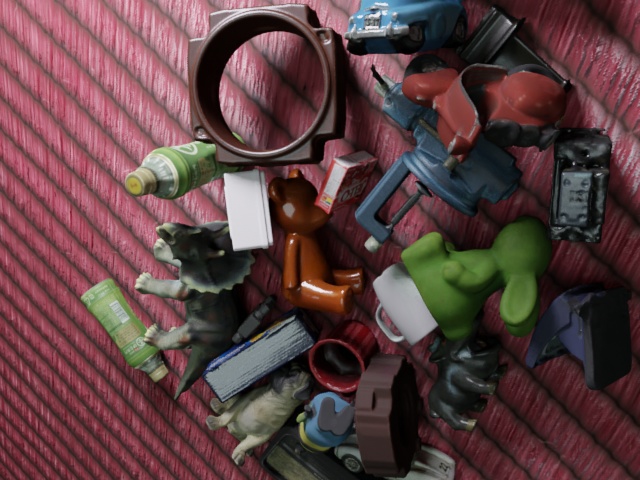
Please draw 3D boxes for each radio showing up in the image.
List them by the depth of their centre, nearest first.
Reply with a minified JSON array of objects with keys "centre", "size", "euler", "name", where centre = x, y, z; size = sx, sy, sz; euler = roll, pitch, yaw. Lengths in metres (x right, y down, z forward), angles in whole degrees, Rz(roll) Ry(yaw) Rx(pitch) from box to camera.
[{"centre":[0.016,0.410,0.955],"size":[0.230,0.073,0.131],"euler":[34,121,10],"name":"radio"}]

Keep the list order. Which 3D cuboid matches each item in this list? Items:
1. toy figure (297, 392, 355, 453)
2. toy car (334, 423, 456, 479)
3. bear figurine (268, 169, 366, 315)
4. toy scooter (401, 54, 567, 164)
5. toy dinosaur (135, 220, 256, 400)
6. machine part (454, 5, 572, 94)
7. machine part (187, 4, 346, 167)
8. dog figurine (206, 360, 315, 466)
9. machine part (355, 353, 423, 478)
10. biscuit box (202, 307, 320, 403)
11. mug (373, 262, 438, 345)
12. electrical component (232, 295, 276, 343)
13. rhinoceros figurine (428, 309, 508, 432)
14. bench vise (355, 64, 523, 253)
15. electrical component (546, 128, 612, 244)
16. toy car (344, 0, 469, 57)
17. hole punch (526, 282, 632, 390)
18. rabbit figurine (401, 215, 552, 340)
[{"centre":[0.006,0.286,0.842],"size":[0.082,0.089,0.180],"euler":[46,162,10],"name":"toy figure"},{"centre":[0.121,0.359,0.885],"size":[0.202,0.073,0.056],"euler":[15,119,20],"name":"toy car"},{"centre":[-0.006,-0.002,0.785],"size":[0.132,0.120,0.195],"euler":[4,104,18],"name":"bear figurine"},{"centre":[0.176,-0.130,0.561],"size":[0.184,0.135,0.075],"euler":[8,140,-5],"name":"toy scooter"},{"centre":[-0.199,0.121,0.928],"size":[0.192,0.131,0.404],"euler":[4,121,15],"name":"toy dinosaur"},{"centre":[0.233,-0.206,0.633],"size":[0.139,0.039,0.084],"euler":[46,116,5],"name":"machine part"},{"centre":[-0.069,-0.199,0.714],"size":[0.201,0.087,0.201],"euler":[0,96,11],"name":"machine part"},{"centre":[-0.088,0.284,0.958],"size":[0.190,0.172,0.121],"euler":[-38,98,-3],"name":"dog figurine"},{"centre":[0.106,0.259,0.801],"size":[0.056,0.179,0.179],"euler":[-5,107,25],"name":"machine part"},{"centre":[-0.099,0.189,0.897],"size":[0.203,0.059,0.062],"euler":[-33,97,11],"name":"biscuit box"},{"centre":[0.124,0.092,0.783],"size":[0.107,0.081,0.109],"euler":[53,128,11],"name":"mug"},{"centre":[-0.112,0.134,0.907],"size":[0.021,0.063,0.094],"euler":[41,107,-4],"name":"electrical component"},{"centre":[0.209,0.185,0.781],"size":[0.112,0.073,0.190],"euler":[24,120,28],"name":"rhinoceros figurine"},{"centre":[0.119,-0.090,0.683],"size":[0.224,0.129,0.240],"euler":[39,112,3],"name":"bench vise"},{"centre":[0.290,-0.062,0.604],"size":[0.058,0.134,0.114],"euler":[3,109,25],"name":"electrical component"},{"centre":[0.095,-0.262,0.601],"size":[0.109,0.161,0.102],"euler":[13,116,38],"name":"toy car"},{"centre":[0.320,0.110,0.665],"size":[0.092,0.142,0.115],"euler":[5,97,54],"name":"hole punch"},{"centre":[0.209,0.040,0.662],"size":[0.170,0.121,0.159],"euler":[-30,61,16],"name":"rabbit figurine"}]
